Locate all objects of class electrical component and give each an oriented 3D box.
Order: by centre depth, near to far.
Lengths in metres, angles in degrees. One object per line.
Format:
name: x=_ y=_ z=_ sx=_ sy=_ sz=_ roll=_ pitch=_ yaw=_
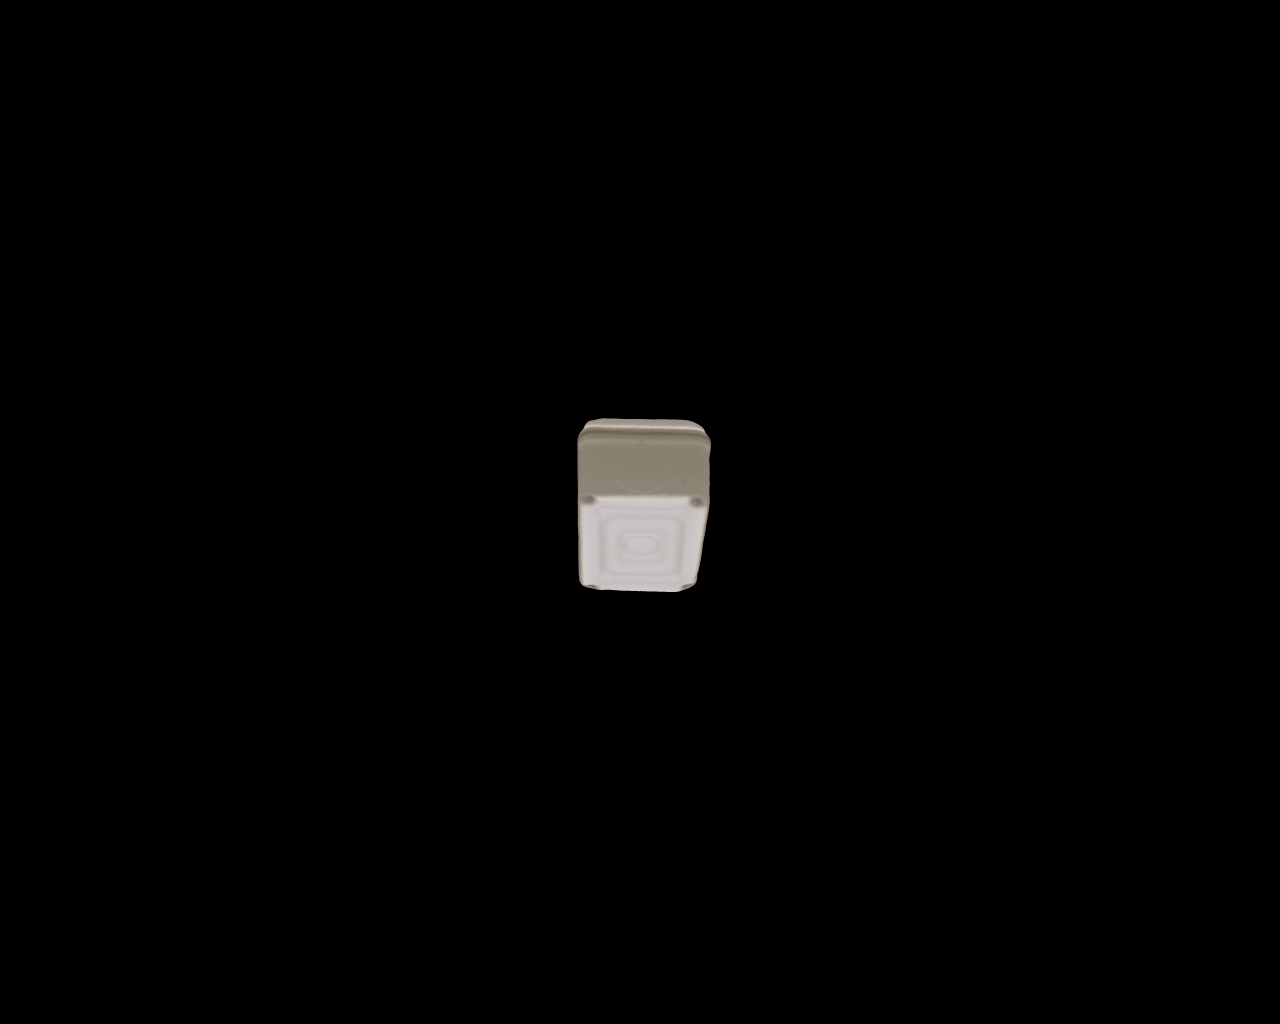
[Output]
electrical component: x=0.001 y=-0.003 z=0.650 sx=0.078 sy=0.057 sz=0.113 roll=1 pitch=-34 yaw=-2
